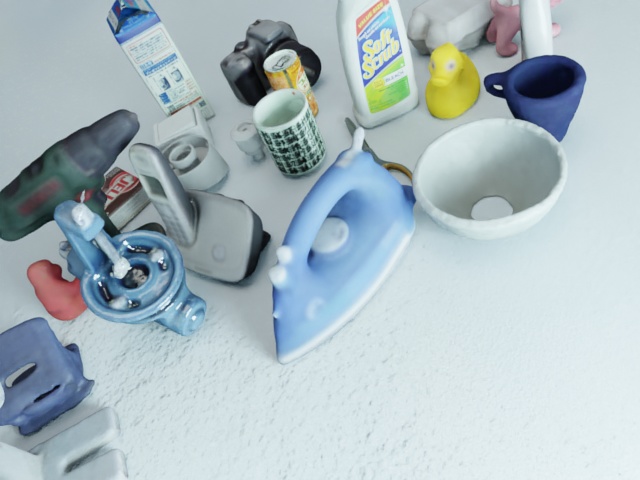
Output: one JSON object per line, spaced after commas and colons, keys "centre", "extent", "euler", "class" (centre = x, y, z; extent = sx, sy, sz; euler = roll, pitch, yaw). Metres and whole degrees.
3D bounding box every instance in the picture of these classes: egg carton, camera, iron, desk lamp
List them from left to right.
{"centre": [-0.339, 0.213, 0.561], "extent": [0.203, 0.214, 0.117], "euler": [-31, 47, -3], "class": "desk lamp"}
{"centre": [-0.075, -0.295, 0.944], "extent": [0.143, 0.101, 0.136], "euler": [-42, 49, -13], "class": "camera"}
{"centre": [0.006, 0.002, 0.639], "extent": [0.118, 0.142, 0.259], "euler": [18, 61, 33], "class": "iron"}
{"centre": [0.212, -0.340, 0.882], "extent": [0.150, 0.070, 0.107], "euler": [-35, 48, -8], "class": "egg carton"}

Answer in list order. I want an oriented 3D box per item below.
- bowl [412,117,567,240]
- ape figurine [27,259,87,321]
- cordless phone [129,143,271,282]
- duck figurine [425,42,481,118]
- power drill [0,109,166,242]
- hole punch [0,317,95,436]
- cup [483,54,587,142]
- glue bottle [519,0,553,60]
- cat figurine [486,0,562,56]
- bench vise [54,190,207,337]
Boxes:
{"centre": [0.193, -0.058, 0.655], "extent": [0.167, 0.075, 0.167], "euler": [-11, 49, 14], "class": "bowl"}
{"centre": [-0.356, 0.060, 0.776], "extent": [0.077, 0.092, 0.076], "euler": [0, 53, 23], "class": "ape figurine"}
{"centre": [-0.154, -0.037, 0.708], "extent": [0.147, 0.185, 0.094], "euler": [12, 58, 30], "class": "cordless phone"}
{"centre": [0.180, -0.234, 0.797], "extent": [0.077, 0.086, 0.105], "euler": [11, 58, 30], "class": "duck figurine"}
{"centre": [-0.296, -0.046, 0.759], "extent": [0.229, 0.209, 0.075], "euler": [-29, 47, -1], "class": "power drill"}
{"centre": [-0.347, 0.162, 0.689], "extent": [0.109, 0.091, 0.100], "euler": [-33, 48, -6], "class": "hole punch"}
{"centre": [0.259, -0.162, 0.699], "extent": [0.117, 0.095, 0.092], "euler": [15, 60, 32], "class": "cup"}
{"centre": [0.278, -0.290, 0.743], "extent": [0.037, 0.173, 0.078], "euler": [-10, 50, 15], "class": "glue bottle"}
{"centre": [0.299, -0.346, 0.817], "extent": [0.128, 0.118, 0.067], "euler": [-24, 47, 3], "class": "cat figurine"}
{"centre": [-0.259, 0.030, 0.673], "extent": [0.206, 0.220, 0.121], "euler": [-1, 53, 22], "class": "bench vise"}
